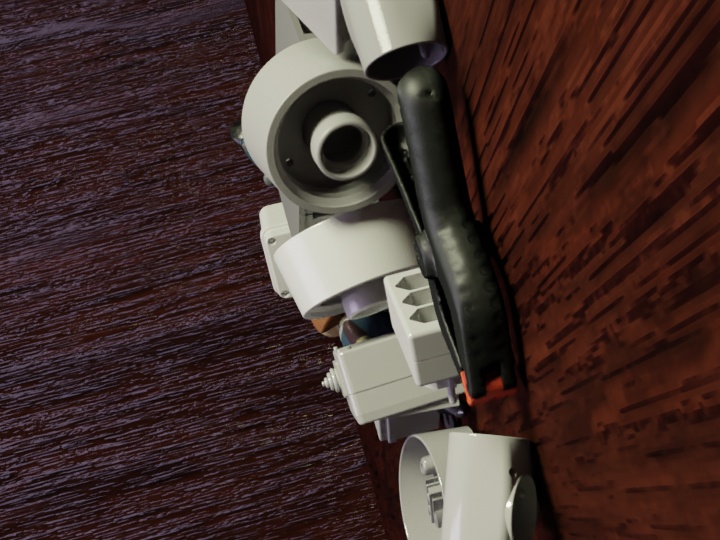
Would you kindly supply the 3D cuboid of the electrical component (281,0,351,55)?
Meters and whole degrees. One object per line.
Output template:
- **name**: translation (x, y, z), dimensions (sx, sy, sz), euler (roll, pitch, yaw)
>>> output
- **electrical component**: translation (-0.025, -0.187, 0.625), dimensions (0.099, 0.048, 0.099), euler (47, 169, 11)

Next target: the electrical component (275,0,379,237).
- **electrical component**: translation (-0.025, -0.113, 0.804), dimensions (0.105, 0.060, 0.186), euler (-109, 17, -48)

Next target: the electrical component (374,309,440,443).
- **electrical component**: translation (0.030, 0.078, 0.925), dimensions (0.108, 0.056, 0.108), euler (84, 170, -62)

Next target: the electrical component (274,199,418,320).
- **electrical component**: translation (0.000, 0.000, 0.757), dimensions (0.108, 0.108, 0.060), euler (98, 151, -78)

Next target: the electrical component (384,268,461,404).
- **electrical component**: translation (0.049, 0.046, 0.646), dimensions (0.065, 0.047, 0.076), euler (-111, 8, -57)

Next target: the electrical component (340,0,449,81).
- **electrical component**: translation (0.013, -0.135, 0.553), dimensions (0.079, 0.043, 0.077), euler (99, 156, -79)

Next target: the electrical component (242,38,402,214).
- **electrical component**: translation (-0.016, -0.087, 0.687), dimensions (0.060, 0.108, 0.108), euler (-122, 17, -55)

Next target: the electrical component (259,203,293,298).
- **electrical component**: translation (-0.034, -0.026, 1.026), dimensions (0.057, 0.113, 0.078), euler (-106, 4, -58)

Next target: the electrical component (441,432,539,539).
- **electrical component**: translation (0.074, 0.130, 0.584), dimensions (0.079, 0.044, 0.077), euler (23, -110, -61)

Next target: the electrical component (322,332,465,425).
- **electrical component**: translation (0.022, 0.075, 0.752), dimensions (0.062, 0.096, 0.061), euler (150, 103, -85)

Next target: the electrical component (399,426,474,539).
- **electrical component**: translation (0.061, 0.158, 0.739), dimensions (0.099, 0.064, 0.099), euler (166, 90, -85)
